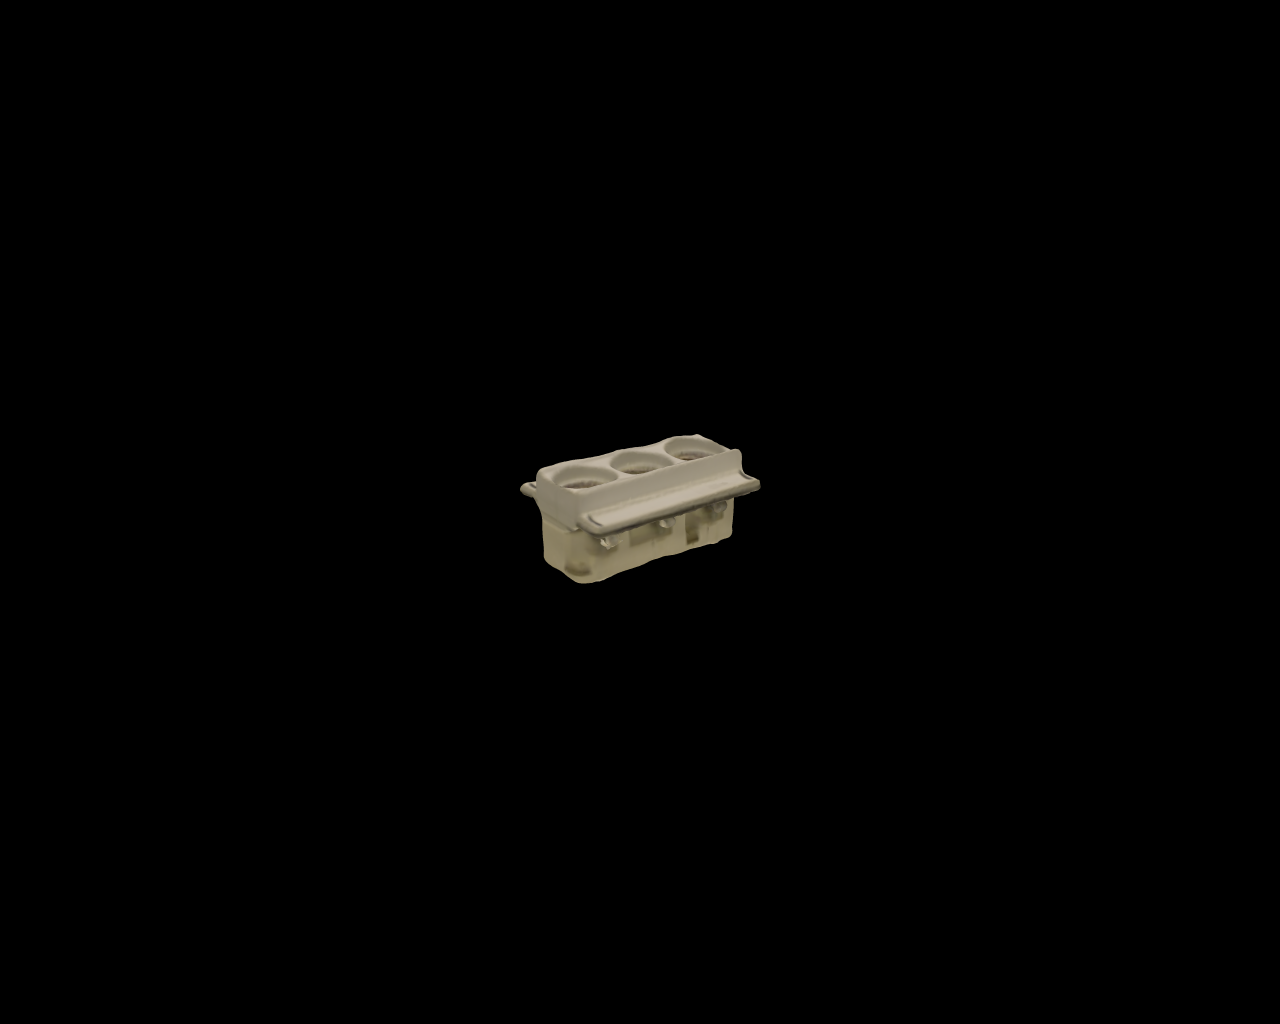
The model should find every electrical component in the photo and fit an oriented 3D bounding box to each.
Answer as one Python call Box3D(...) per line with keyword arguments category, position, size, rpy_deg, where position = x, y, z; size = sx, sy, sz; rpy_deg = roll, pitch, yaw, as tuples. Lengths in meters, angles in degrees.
Box3D(category="electrical component", position=(0.001, -0.003, 0.650), size=(0.121, 0.063, 0.079), rpy_deg=(-16, 27, -34))
